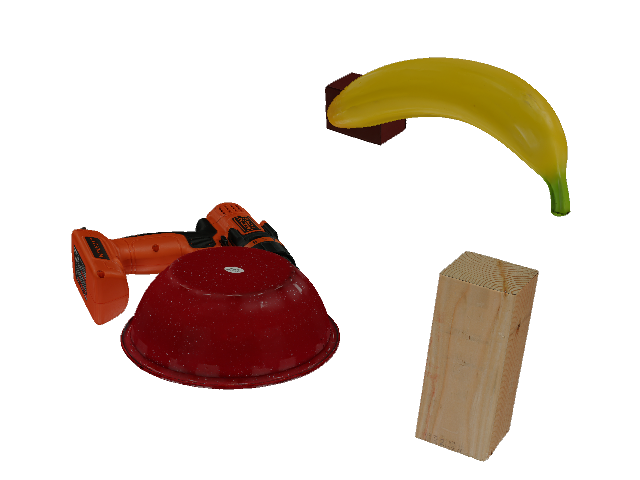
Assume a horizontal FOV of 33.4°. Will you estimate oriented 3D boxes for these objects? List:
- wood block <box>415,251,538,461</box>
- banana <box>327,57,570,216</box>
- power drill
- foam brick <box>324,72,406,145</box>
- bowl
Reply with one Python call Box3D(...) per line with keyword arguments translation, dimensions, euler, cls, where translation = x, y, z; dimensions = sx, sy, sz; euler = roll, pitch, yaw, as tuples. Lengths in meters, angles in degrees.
Box3D(translation=(0.176, 0.130, 1.209), dimensions=(0.090, 0.206, 0.090), euler=(16, 23, 24), cls="wood block")
Box3D(translation=(0.079, -0.079, 0.658), dimensions=(0.198, 0.069, 0.037), euler=(28, 6, 42), cls="banana")
Box3D(translation=(-0.119, 0.026, 0.961), dimensions=(0.187, 0.057, 0.185), euler=(-7, 26, -24), cls="power drill")
Box3D(translation=(0.050, -0.147, 1.180), dimensions=(0.078, 0.053, 0.051), euler=(21, 39, 34), cls="foam brick")
Box3D(translation=(-0.065, 0.046, 0.778), dimensions=(0.162, 0.055, 0.162), euler=(2, 22, -1), cls="bowl")
